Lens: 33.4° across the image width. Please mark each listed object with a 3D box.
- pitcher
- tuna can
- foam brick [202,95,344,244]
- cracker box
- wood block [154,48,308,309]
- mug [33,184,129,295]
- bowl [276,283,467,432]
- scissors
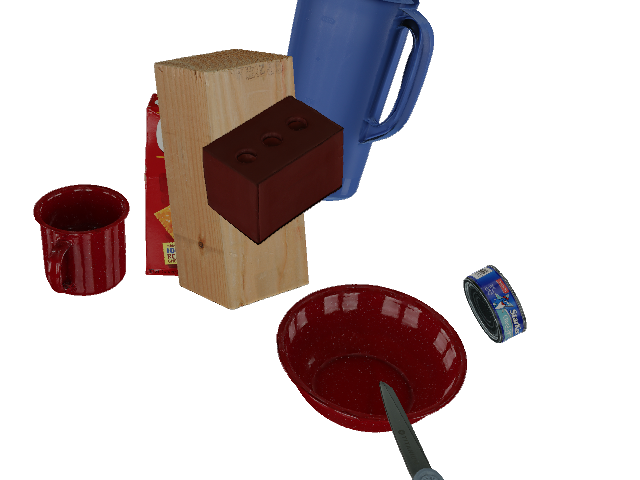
[{"bbox_3d":[0.025,-0.168,1.191,0.145,0.243,0.149,10,22,-11],"label":"pitcher"},{"bbox_3d":[0.197,0.073,1.215,0.033,0.086,0.086,-26,4,-8],"label":"tuna can"},{"bbox_3d":[-0.030,-0.046,0.685,0.053,0.051,0.078,35,56,29],"label":"foam brick"},{"bbox_3d":[-0.128,-0.062,1.291,0.164,0.214,0.072,3,22,-3],"label":"cracker box"},{"bbox_3d":[-0.077,-0.057,0.940,0.090,0.206,0.091,-18,23,-35],"label":"wood block"},{"bbox_3d":[-0.240,0.008,1.062,0.093,0.081,0.117,9,33,7],"label":"mug"},{"bbox_3d":[0.040,0.110,0.909,0.162,0.055,0.162,5,39,-4],"label":"bowl"},{"bbox_3d":[0.082,0.149,0.613,0.096,0.016,0.201,5,32,0],"label":"scissors"}]
